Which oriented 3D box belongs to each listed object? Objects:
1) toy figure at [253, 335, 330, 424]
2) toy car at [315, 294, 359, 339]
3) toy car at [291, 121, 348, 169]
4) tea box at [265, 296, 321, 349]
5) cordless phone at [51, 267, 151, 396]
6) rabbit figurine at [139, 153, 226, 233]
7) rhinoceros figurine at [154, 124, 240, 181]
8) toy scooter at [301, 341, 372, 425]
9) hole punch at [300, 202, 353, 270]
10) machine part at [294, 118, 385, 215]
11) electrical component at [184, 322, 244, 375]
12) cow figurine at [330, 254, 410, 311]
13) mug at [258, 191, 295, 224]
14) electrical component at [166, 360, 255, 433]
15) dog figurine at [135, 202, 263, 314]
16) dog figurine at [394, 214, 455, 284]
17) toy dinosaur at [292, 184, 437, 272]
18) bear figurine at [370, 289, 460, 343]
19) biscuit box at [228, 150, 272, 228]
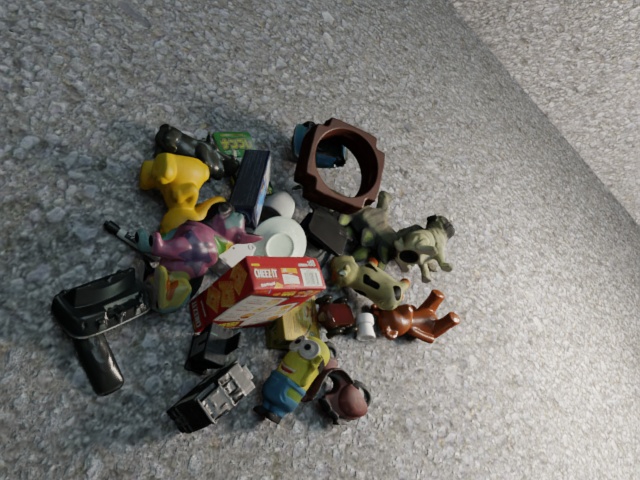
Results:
[{"bbox_3d":[-0.053,0.267,1.042,0.082,0.089,0.180,28,74,17],"label":"toy figure"},{"bbox_3d":[0.036,0.170,1.194,0.089,0.053,0.202,68,13,12],"label":"toy car"},{"bbox_3d":[-0.010,-0.233,1.391,0.161,0.103,0.109,8,77,-27],"label":"toy car"},{"bbox_3d":[-0.064,0.143,1.142,0.098,0.068,0.169,14,58,-36],"label":"tea box"},{"bbox_3d":[-0.341,0.149,0.892,0.146,0.089,0.184,-24,94,-48],"label":"cordless phone"},{"bbox_3d":[-0.277,-0.072,1.068,0.162,0.122,0.173,11,73,-49],"label":"rabbit figurine"},{"bbox_3d":[-0.265,-0.182,1.160,0.190,0.073,0.112,21,42,-30],"label":"rhinoceros figurine"},{"bbox_3d":[0.020,0.314,1.111,0.135,0.075,0.183,-40,98,-39],"label":"toy scooter"},{"bbox_3d":[-0.003,-0.004,1.276,0.142,0.092,0.116,38,38,-12],"label":"hole punch"},{"bbox_3d":[0.047,-0.175,1.301,0.201,0.087,0.201,19,73,-21],"label":"machine part"},{"bbox_3d":[-0.189,0.191,0.961,0.047,0.119,0.075,29,51,-28],"label":"electrical component"},{"bbox_3d":[0.107,0.101,1.293,0.195,0.085,0.127,33,35,11],"label":"cow figurine"},{"bbox_3d":[-0.092,-0.059,1.233,0.109,0.081,0.107,43,37,-11],"label":"mug"},{"bbox_3d":[-0.179,0.266,0.926,0.134,0.115,0.058,-36,94,-46],"label":"electrical component"},{"bbox_3d":[-0.216,0.028,0.995,0.219,0.109,0.191,-8,95,-34],"label":"dog figurine"},{"bbox_3d":[0.267,-0.009,1.398,0.172,0.121,0.190,41,42,-30],"label":"dog figurine"},{"bbox_3d":[0.132,-0.035,1.408,0.471,0.105,0.198,36,49,-15],"label":"toy dinosaur"},{"bbox_3d":[0.234,0.189,1.350,0.195,0.132,0.120,20,30,-39],"label":"bear figurine"},{"bbox_3d":[-0.151,-0.114,1.170,0.063,0.059,0.203,4,45,5],"label":"biscuit box"}]
